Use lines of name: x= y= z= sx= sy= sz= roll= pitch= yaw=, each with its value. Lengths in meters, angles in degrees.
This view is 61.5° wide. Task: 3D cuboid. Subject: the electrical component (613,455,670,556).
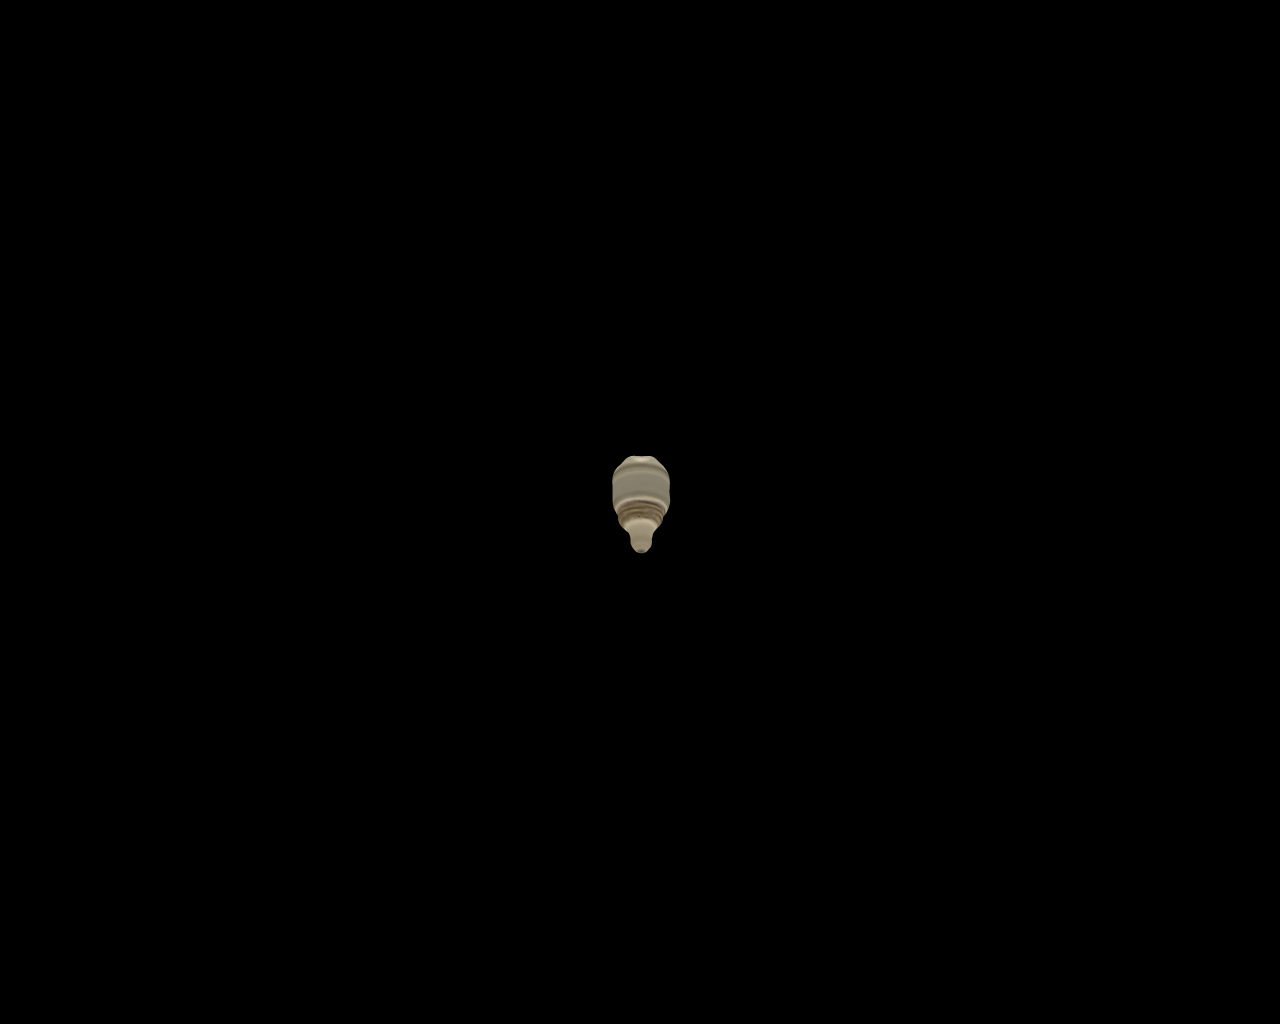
electrical component: x=0.001 y=-0.003 z=0.650 sx=0.035 sy=0.061 sz=0.035 roll=0 pitch=-30 yaw=0
